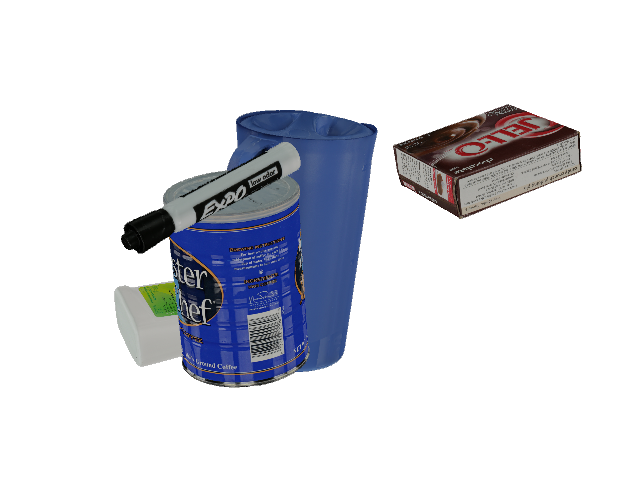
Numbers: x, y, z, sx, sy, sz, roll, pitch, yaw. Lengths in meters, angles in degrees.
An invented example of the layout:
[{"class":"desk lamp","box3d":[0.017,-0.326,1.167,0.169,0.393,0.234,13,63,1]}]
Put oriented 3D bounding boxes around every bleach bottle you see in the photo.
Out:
[{"class":"bleach bottle","box3d":[-0.105,0.074,1.242,0.250,0.068,0.103,-13,35,-21]}]

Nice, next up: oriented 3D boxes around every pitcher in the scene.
[{"class":"pitcher","box3d":[-0.028,0.001,1.028,0.149,0.243,0.145,1,17,-12]}]

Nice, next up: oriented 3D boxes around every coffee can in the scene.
[{"class":"coffee can","box3d":[-0.063,0.027,0.823,0.103,0.140,0.103,-3,22,1]}]

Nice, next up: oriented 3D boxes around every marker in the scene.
[{"class":"marker","box3d":[-0.062,-0.025,0.608,0.120,0.020,0.020,-31,17,-32]}]

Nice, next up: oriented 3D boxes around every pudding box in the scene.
[{"class":"pudding box","box3d":[0.126,-0.062,0.810,0.113,0.039,0.090,-23,27,-18]}]
